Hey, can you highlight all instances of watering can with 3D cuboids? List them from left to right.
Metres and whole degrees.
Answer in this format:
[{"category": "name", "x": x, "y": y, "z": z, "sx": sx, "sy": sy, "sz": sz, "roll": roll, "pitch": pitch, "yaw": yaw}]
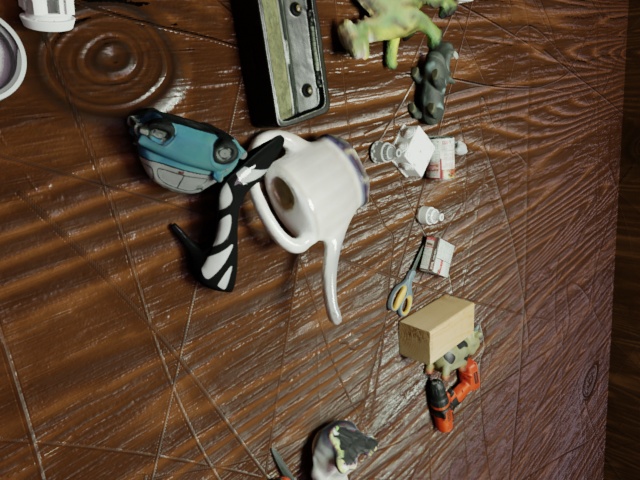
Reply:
[{"category": "watering can", "x": 0.003, "y": -0.046, "z": 0.910, "sx": 0.228, "sy": 0.345, "sz": 0.103, "roll": -36, "pitch": 13, "yaw": -34}]

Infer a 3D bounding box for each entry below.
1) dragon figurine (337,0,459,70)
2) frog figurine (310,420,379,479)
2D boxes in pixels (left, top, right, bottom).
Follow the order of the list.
[{"category": "dragon figurine", "x": 0.150, "y": -0.504, "z": 1.018, "sx": 0.240, "sy": 0.415, "sz": 0.122, "roll": 34, "pitch": -19, "yaw": -35}, {"category": "frog figurine", "x": 0.028, "y": 0.456, "z": 1.066, "sx": 0.123, "sy": 0.156, "sz": 0.139, "roll": 38, "pitch": 35, "yaw": 9}]
